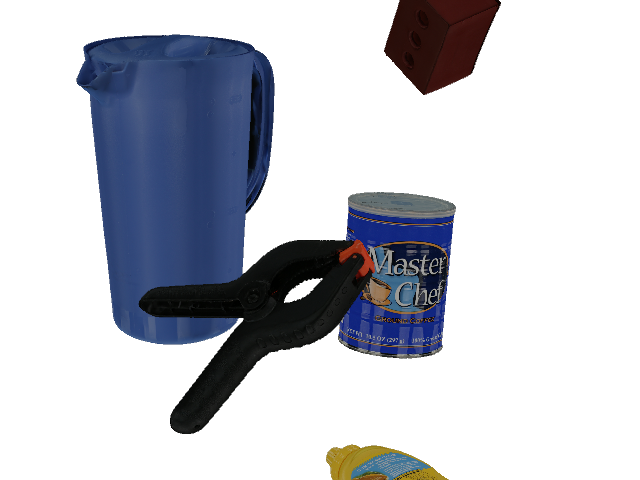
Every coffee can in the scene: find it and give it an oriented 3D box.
[{"bbox_3d":[0.072,0.031,1.025,0.103,0.140,0.103,4,11,-1],"label":"coffee can"}]

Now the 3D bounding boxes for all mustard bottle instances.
[{"bbox_3d":[0.071,0.234,0.969,0.096,0.058,0.192,-16,25,-36],"label":"mustard bottle"}]

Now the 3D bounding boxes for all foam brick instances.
[{"bbox_3d":[0.088,-0.157,0.789,0.051,0.053,0.078,-28,-24,-26],"label":"foam brick"}]

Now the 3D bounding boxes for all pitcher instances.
[{"bbox_3d":[-0.112,-0.046,0.879,0.149,0.243,0.145,0,19,-3],"label":"pitcher"}]

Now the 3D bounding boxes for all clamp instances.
[{"bbox_3d":[-0.042,0.057,0.718,0.171,0.120,0.039,-23,-34,13],"label":"clamp"}]
